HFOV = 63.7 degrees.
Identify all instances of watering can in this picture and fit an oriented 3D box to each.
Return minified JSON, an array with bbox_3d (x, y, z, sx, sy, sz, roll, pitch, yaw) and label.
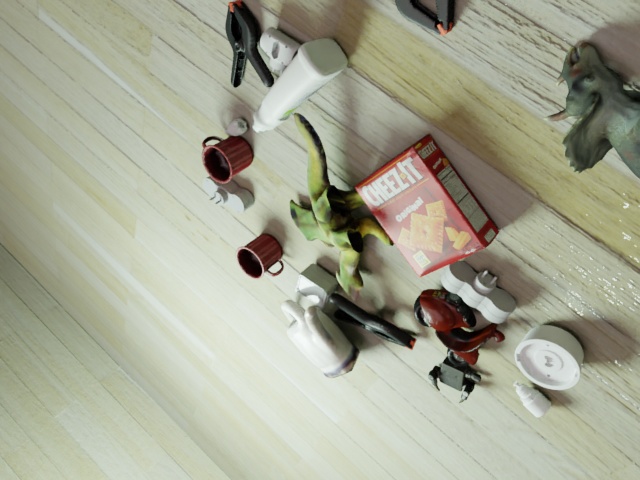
[{"bbox_3d":[0.000,0.228,1.206,0.224,0.105,0.345,47,167,-4],"label":"watering can"}]

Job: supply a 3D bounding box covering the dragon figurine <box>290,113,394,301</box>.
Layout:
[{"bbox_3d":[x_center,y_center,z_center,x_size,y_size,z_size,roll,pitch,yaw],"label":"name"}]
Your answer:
[{"bbox_3d":[0.003,-0.054,1.071,0.241,0.124,0.407,-14,108,54],"label":"dragon figurine"}]
